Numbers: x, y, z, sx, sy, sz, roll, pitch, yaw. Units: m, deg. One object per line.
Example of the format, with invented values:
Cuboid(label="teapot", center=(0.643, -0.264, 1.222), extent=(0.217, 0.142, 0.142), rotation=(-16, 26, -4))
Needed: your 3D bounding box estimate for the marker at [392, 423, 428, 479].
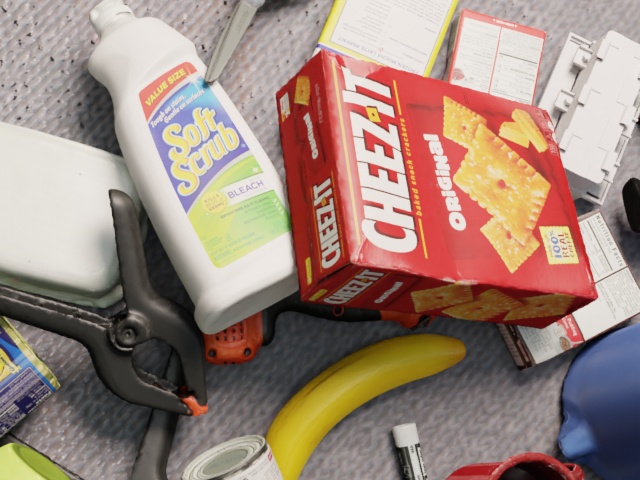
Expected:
Cuboid(label="marker", center=(0.077, 0.201, 0.815), extent=(0.020, 0.020, 0.121), rotation=(-12, 84, -9))

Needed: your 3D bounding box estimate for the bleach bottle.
Cuboid(label="bleach bottle", center=(-0.100, -0.064, 0.757), extent=(0.102, 0.068, 0.251), rotation=(-27, 75, -22))

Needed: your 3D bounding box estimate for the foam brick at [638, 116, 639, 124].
Cuboid(label="foam brick", center=(0.311, -0.098, 0.872), extent=(0.078, 0.053, 0.051), rotation=(38, 79, -3))

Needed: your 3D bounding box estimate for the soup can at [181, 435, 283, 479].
Cuboid(label="soup can", center=(-0.050, 0.200, 0.762), extent=(0.068, 0.068, 0.102), rotation=(-24, 99, -11))

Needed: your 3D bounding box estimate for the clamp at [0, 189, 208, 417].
Cuboid(label="clamp", center=(-0.146, 0.062, 0.748), extent=(0.120, 0.039, 0.171), rotation=(-29, 103, 4))

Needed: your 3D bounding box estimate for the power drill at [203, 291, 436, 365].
Cuboid(label="power drill", center=(-0.005, 0.001, 0.814), extent=(0.187, 0.057, 0.184), rotation=(-1, 80, -6))

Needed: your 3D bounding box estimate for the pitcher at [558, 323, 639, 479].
Cuboid(label="pitcher", center=(0.282, 0.101, 0.744), extent=(0.145, 0.243, 0.149), rotation=(23, 73, -2))

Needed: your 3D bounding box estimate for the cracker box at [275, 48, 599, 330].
Cuboid(label="cracker box", center=(0.083, -0.031, 0.752), extent=(0.213, 0.072, 0.164), rotation=(9, 60, -32))

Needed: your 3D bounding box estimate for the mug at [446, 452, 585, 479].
Cuboid(label="mug", center=(0.145, 0.199, 0.788), extent=(0.117, 0.082, 0.093), rotation=(-31, 91, -27))

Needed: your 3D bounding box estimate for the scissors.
Cuboid(label="scissors", center=(-0.033, -0.184, 0.817), extent=(0.096, 0.016, 0.201), rotation=(15, 56, -18))

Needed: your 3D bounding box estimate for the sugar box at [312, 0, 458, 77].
Cuboid(label="sugar box", center=(0.045, -0.153, 0.846), extent=(0.093, 0.048, 0.176), rotation=(24, 83, -5))

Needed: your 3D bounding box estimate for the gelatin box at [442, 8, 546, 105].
Cuboid(label="gelatin box", center=(0.137, -0.134, 0.864), extent=(0.073, 0.030, 0.089), rotation=(13, 81, -7))

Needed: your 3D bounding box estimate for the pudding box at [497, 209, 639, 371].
Cuboid(label="pudding box", center=(0.190, 0.039, 0.844), extent=(0.113, 0.039, 0.090), rotation=(-25, 85, -12))

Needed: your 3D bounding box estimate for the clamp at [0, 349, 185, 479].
Cuboid(label="clamp", center=(-0.154, 0.192, 0.775), extent=(0.164, 0.036, 0.210), rotation=(-13, 81, -8))

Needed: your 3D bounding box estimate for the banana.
Cuboid(label="banana", center=(0.022, 0.124, 0.812), extent=(0.197, 0.037, 0.069), rotation=(-40, 118, -8))

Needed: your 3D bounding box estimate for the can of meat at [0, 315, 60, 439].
Cuboid(label="can of meat", center=(-0.245, 0.094, 0.752), extent=(0.084, 0.057, 0.102), rotation=(-41, 59, -14))
